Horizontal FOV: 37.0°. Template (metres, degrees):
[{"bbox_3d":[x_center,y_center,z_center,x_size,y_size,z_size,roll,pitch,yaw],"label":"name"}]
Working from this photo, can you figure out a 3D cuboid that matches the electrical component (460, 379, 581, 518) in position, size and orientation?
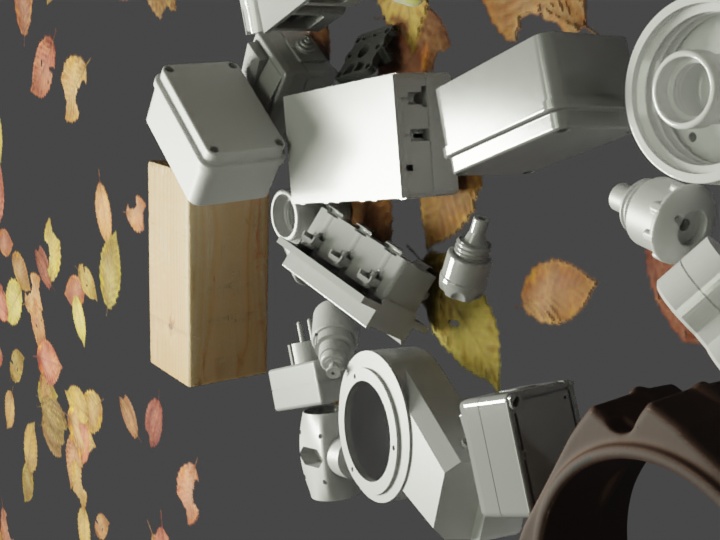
[{"bbox_3d":[0.112,0.127,0.726,0.061,0.062,0.096,-19,81,55],"label":"electrical component"}]

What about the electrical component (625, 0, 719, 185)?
[{"bbox_3d":[0.190,-0.096,0.570,0.108,0.060,0.108,15,108,53],"label":"electrical component"}]

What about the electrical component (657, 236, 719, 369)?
[{"bbox_3d":[0.224,0.033,0.557,0.073,0.052,0.138,-46,56,21],"label":"electrical component"}]

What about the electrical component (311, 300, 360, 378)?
[{"bbox_3d":[-0.021,0.059,0.902,0.078,0.040,0.040,-88,17,-51],"label":"electrical component"}]

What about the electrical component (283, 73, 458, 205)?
[{"bbox_3d":[0.009,-0.099,0.832,0.150,0.062,0.089,2,98,55],"label":"electrical component"}]

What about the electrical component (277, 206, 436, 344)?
[{"bbox_3d":[0.000,0.000,0.856,0.121,0.079,0.063,34,95,47],"label":"electrical component"}]

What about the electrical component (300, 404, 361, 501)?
[{"bbox_3d":[-0.015,0.160,0.933,0.079,0.043,0.077,-1,95,56],"label":"electrical component"}]

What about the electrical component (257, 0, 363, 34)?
[{"bbox_3d":[-0.045,-0.299,0.871,0.105,0.060,0.186,-19,80,55],"label":"electrical component"}]

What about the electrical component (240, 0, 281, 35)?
[{"bbox_3d":[-0.089,-0.237,0.967,0.040,0.040,0.046,8,109,55],"label":"electrical component"}]

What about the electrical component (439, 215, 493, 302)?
[{"bbox_3d":[0.079,-0.010,0.772,0.035,0.035,0.061,41,126,44],"label":"electrical component"}]

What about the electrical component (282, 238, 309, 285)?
[{"bbox_3d":[-0.047,-0.016,0.949,0.046,0.040,0.040,62,141,36],"label":"electrical component"}]

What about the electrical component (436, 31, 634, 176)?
[{"bbox_3d":[0.110,-0.100,0.671,0.113,0.078,0.057,-19,78,55],"label":"electrical component"}]

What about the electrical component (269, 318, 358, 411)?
[{"bbox_3d":[-0.043,0.081,0.954,0.083,0.047,0.075,-18,81,55],"label":"electrical component"}]

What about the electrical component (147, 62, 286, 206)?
[{"bbox_3d":[-0.120,-0.115,0.890,0.113,0.078,0.057,59,142,28],"label":"electrical component"}]

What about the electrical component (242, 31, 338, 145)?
[{"bbox_3d":[-0.067,-0.162,0.930,0.061,0.061,0.096,58,139,31],"label":"electrical component"}]

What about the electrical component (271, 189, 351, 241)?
[{"bbox_3d":[-0.042,-0.049,0.920,0.045,0.055,0.045,15,109,53],"label":"electrical component"}]

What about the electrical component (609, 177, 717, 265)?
[{"bbox_3d":[0.172,-0.034,0.626,0.062,0.048,0.048,37,125,54],"label":"electrical component"}]
